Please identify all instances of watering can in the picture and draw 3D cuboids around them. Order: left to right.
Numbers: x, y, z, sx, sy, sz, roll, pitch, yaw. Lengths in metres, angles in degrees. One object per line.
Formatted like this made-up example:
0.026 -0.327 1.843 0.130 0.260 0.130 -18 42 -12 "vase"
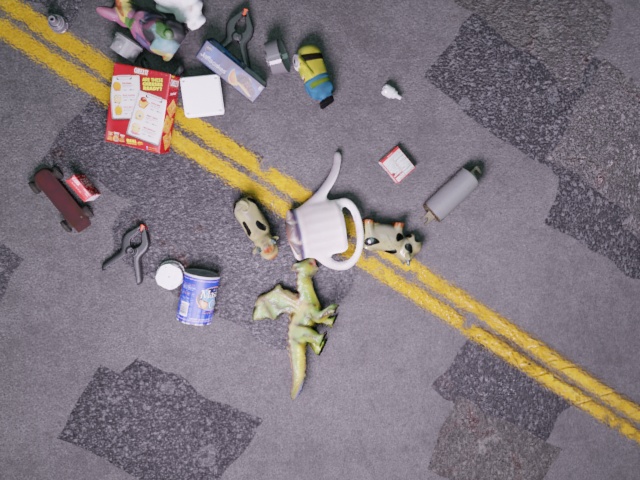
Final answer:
0.005 -0.076 1.515 0.225 0.103 0.349 -11 84 -7 "watering can"

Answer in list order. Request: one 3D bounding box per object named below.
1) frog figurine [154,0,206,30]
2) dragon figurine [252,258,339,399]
-0.389 -0.649 1.401 0.137 0.125 0.157 -8 108 26 "frog figurine"
-0.087 0.246 1.540 0.243 0.122 0.411 26 89 7 "dragon figurine"
